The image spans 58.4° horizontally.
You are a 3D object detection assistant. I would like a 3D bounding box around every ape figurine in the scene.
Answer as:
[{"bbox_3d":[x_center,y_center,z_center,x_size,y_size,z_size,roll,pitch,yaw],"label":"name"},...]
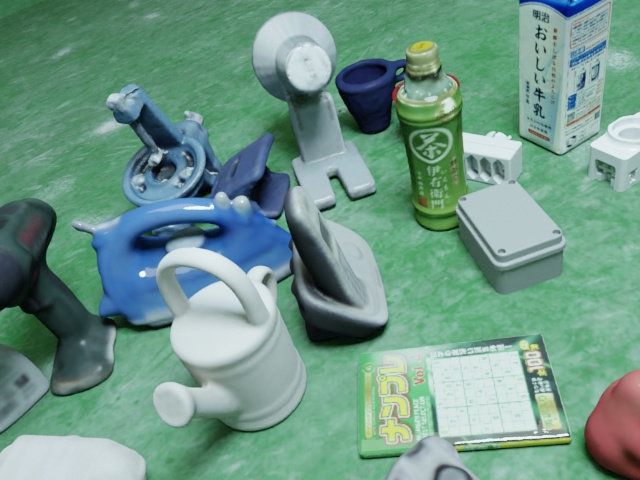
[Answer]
[{"bbox_3d":[0.240,0.133,0.429,0.076,0.092,0.078,-6,42,14],"label":"ape figurine"}]

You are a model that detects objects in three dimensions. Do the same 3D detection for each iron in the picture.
[{"bbox_3d":[-0.150,0.002,0.676,0.258,0.142,0.118,-16,41,3],"label":"iron"}]

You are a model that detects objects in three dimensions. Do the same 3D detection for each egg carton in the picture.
[{"bbox_3d":[-0.232,0.230,0.508,0.150,0.069,0.107,-4,43,16],"label":"egg carton"}]

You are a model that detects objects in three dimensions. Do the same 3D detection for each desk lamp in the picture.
[{"bbox_3d":[-0.010,-0.186,0.778,0.118,0.214,0.203,-20,41,-2],"label":"desk lamp"}]

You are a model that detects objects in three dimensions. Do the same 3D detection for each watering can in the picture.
[{"bbox_3d":[-0.084,0.088,0.517,0.101,0.194,0.172,-11,41,8],"label":"watering can"}]

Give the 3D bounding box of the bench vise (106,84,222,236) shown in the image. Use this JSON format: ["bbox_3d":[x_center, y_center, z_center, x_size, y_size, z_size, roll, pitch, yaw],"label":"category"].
[{"bbox_3d":[-0.221,-0.129,0.786,0.121,0.220,0.207,-17,41,1],"label":"bench vise"}]

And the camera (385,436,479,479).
[{"bbox_3d":[0.078,0.223,0.380,0.137,0.101,0.142,-35,43,-19],"label":"camera"}]

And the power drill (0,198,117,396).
[{"bbox_3d":[-0.300,0.067,0.606,0.075,0.209,0.229,-19,41,-1],"label":"power drill"}]

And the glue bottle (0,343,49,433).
[{"bbox_3d":[-0.359,0.125,0.590,0.037,0.173,0.078,21,54,36],"label":"glue bottle"}]

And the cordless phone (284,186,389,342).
[{"bbox_3d":[0.005,0.002,0.586,0.094,0.185,0.147,-16,41,3],"label":"cordless phone"}]

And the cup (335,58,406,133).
[{"bbox_3d":[0.088,-0.219,0.870,0.118,0.095,0.091,-23,41,-5],"label":"cup"}]

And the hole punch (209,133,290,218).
[{"bbox_3d":[-0.103,-0.084,0.793,0.101,0.091,0.108,-6,42,14],"label":"hole punch"}]
